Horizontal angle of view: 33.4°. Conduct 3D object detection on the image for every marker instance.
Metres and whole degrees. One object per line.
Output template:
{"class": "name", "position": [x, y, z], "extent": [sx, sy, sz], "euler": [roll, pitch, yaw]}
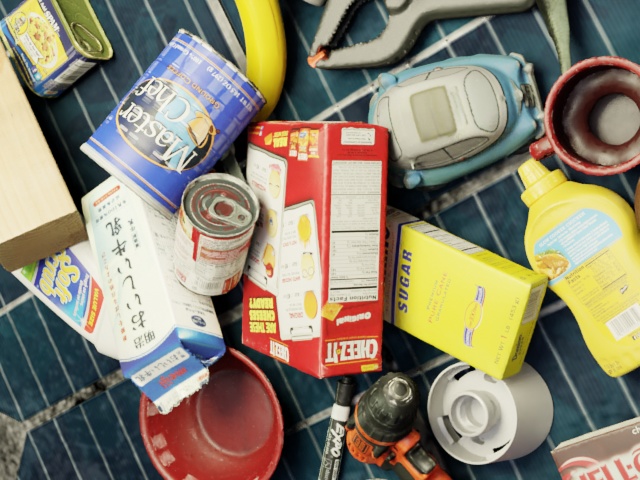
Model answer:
{"class": "marker", "position": [0.016, 0.189, 1.028], "extent": [0.020, 0.020, 0.121], "euler": [14, 100, 23]}

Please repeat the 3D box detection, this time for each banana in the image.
{"class": "banana", "position": [-0.064, -0.199, 0.989], "extent": [0.070, 0.037, 0.198], "euler": [3, 121, 38]}

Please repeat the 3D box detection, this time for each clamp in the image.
{"class": "clamp", "position": [0.070, -0.230, 0.958], "extent": [0.210, 0.036, 0.164], "euler": [-29, 83, 22]}

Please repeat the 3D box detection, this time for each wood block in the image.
{"class": "wood block", "position": [-0.315, -0.086, 1.059], "extent": [0.090, 0.091, 0.206], "euler": [-25, 76, -10]}

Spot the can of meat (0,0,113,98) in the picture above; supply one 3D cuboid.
{"class": "can of meat", "position": [-0.276, -0.210, 1.109], "extent": [0.084, 0.057, 0.102], "euler": [-32, 80, 26]}

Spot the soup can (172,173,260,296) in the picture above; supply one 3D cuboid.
{"class": "soup can", "position": [-0.095, -0.003, 0.961], "extent": [0.068, 0.068, 0.102], "euler": [42, 146, 16]}

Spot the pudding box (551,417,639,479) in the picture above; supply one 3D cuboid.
{"class": "pudding box", "position": [0.266, 0.200, 0.903], "extent": [0.114, 0.039, 0.090], "euler": [-26, 83, 24]}

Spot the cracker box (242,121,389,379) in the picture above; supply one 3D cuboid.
{"class": "cracker box", "position": [-0.006, 0.001, 0.954], "extent": [0.164, 0.072, 0.214], "euler": [12, 103, 62]}

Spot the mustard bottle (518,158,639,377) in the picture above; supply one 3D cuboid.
{"class": "mustard bottle", "position": [0.228, 0.012, 0.894], "extent": [0.096, 0.058, 0.192], "euler": [-42, 77, 34]}

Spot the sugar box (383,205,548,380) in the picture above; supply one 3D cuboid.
{"class": "sugar box", "position": [0.105, 0.042, 0.940], "extent": [0.176, 0.048, 0.093], "euler": [24, 111, 30]}

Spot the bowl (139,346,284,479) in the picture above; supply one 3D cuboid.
{"class": "bowl", "position": [-0.097, 0.177, 1.058], "extent": [0.162, 0.055, 0.162], "euler": [2, 95, 25]}

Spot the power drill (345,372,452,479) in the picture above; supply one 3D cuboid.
{"class": "power drill", "position": [0.102, 0.202, 0.916], "extent": [0.057, 0.184, 0.188], "euler": [-39, 76, -18]}

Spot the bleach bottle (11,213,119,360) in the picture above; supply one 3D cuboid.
{"class": "bleach bottle", "position": [-0.245, 0.037, 1.112], "extent": [0.251, 0.068, 0.103], "euler": [40, 109, 14]}

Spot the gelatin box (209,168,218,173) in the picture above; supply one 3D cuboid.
{"class": "gelatin box", "position": [-0.152, -0.079, 1.053], "extent": [0.089, 0.073, 0.030], "euler": [42, 111, 15]}

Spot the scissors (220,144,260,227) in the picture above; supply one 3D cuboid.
{"class": "scissors", "position": [-0.106, -0.084, 1.027], "extent": [0.096, 0.016, 0.202], "euler": [-30, 60, 36]}

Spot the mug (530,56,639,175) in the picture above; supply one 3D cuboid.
{"class": "mug", "position": [0.227, -0.094, 0.873], "extent": [0.117, 0.081, 0.093], "euler": [-29, 82, 24]}

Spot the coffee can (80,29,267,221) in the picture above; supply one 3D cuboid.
{"class": "coffee can", "position": [-0.131, -0.103, 0.960], "extent": [0.103, 0.102, 0.140], "euler": [38, 86, 17]}
